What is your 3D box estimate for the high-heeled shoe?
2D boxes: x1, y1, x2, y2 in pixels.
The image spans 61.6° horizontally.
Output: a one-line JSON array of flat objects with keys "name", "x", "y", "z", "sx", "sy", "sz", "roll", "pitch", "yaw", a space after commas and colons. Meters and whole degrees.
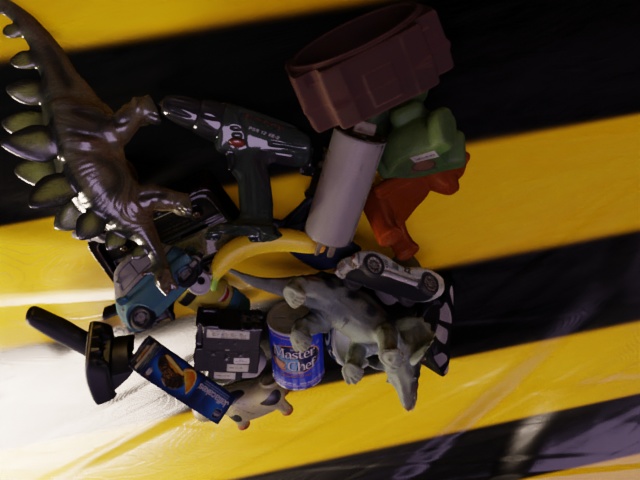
[{"name": "high-heeled shoe", "x": 0.245, "y": 0.177, "z": 1.094, "sx": 0.145, "sy": 0.086, "sz": 0.248, "roll": -51, "pitch": 139, "yaw": -14}]

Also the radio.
[{"name": "radio", "x": -0.247, "y": -0.010, "z": 0.878, "sx": 0.230, "sy": 0.073, "sz": 0.131, "roll": -24, "pitch": 122, "yaw": 4}]

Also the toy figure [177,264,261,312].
[{"name": "toy figure", "x": -0.188, "y": 0.109, "z": 0.956, "sx": 0.089, "sy": 0.082, "sz": 0.180, "roll": -35, "pitch": 123, "yaw": 14}]

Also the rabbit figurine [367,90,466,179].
[{"name": "rabbit figurine", "x": 0.133, "y": -0.183, "z": 0.814, "sx": 0.159, "sy": 0.170, "sz": 0.121, "roll": -17, "pitch": 160, "yaw": 33}]

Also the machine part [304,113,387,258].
[{"name": "machine part", "x": 0.034, "y": -0.078, "z": 0.779, "sx": 0.079, "sy": 0.079, "sz": 0.243, "roll": 9, "pitch": 119, "yaw": -15}]

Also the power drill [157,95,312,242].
[{"name": "power drill", "x": -0.129, "y": -0.101, "z": 0.798, "sx": 0.232, "sy": 0.207, "sz": 0.086, "roll": 6, "pitch": 163, "yaw": -21}]

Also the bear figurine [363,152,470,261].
[{"name": "bear figurine", "x": 0.172, "y": -0.075, "z": 0.886, "sx": 0.196, "sy": 0.132, "sz": 0.120, "roll": -31, "pitch": 149, "yaw": 13}]

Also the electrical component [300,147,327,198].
[{"name": "electrical component", "x": 0.000, "y": -0.105, "z": 0.853, "sx": 0.045, "sy": 0.102, "sz": 0.078, "roll": 22, "pitch": 88, "yaw": -23}]

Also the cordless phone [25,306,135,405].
[{"name": "cordless phone", "x": -0.418, "y": 0.184, "z": 0.919, "sx": 0.089, "sy": 0.147, "sz": 0.184, "roll": -46, "pitch": 120, "yaw": 9}]

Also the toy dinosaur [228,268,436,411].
[{"name": "toy dinosaur", "x": 0.043, "y": 0.130, "z": 0.936, "sx": 0.405, "sy": 0.192, "sz": 0.131, "roll": 39, "pitch": 113, "yaw": 3}]

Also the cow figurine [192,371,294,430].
[{"name": "cow figurine", "x": -0.165, "y": 0.319, "z": 1.082, "sx": 0.195, "sy": 0.086, "sz": 0.127, "roll": -17, "pitch": 128, "yaw": 3}]

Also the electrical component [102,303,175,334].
[{"name": "electrical component", "x": -0.316, "y": 0.124, "z": 0.945, "sx": 0.119, "sy": 0.075, "sz": 0.047, "roll": -22, "pitch": 121, "yaw": -1}]

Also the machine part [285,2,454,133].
[{"name": "machine part", "x": 0.058, "y": -0.238, "z": 0.721, "sx": 0.201, "sy": 0.202, "sz": 0.087, "roll": -25, "pitch": 117, "yaw": 6}]

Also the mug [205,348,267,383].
[{"name": "mug", "x": -0.164, "y": 0.233, "z": 1.032, "sx": 0.107, "sy": 0.081, "sz": 0.109, "roll": 24, "pitch": 101, "yaw": -29}]

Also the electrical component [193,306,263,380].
[{"name": "electrical component", "x": -0.159, "y": 0.181, "z": 0.924, "sx": 0.115, "sy": 0.058, "sz": 0.134, "roll": 7, "pitch": 122, "yaw": -8}]

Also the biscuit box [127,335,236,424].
[{"name": "biscuit box", "x": -0.240, "y": 0.250, "z": 0.949, "sx": 0.063, "sy": 0.059, "sz": 0.202, "roll": -55, "pitch": 129, "yaw": -19}]

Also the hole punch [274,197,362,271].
[{"name": "hole punch", "x": -0.002, "y": -0.003, "z": 0.919, "sx": 0.142, "sy": 0.092, "sz": 0.116, "roll": 35, "pitch": 113, "yaw": -30}]

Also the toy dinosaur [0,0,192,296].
[{"name": "toy dinosaur", "x": -0.314, "y": -0.134, "z": 0.727, "sx": 0.198, "sy": 0.105, "sz": 0.471, "roll": -24, "pitch": 92, "yaw": -23}]

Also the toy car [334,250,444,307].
[{"name": "toy car", "x": 0.119, "y": 0.064, "z": 0.909, "sx": 0.201, "sy": 0.056, "sz": 0.073, "roll": 19, "pitch": 146, "yaw": -24}]

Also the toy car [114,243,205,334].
[{"name": "toy car", "x": -0.257, "y": 0.059, "z": 0.819, "sx": 0.161, "sy": 0.109, "sz": 0.103, "roll": -45, "pitch": 100, "yaw": 7}]
